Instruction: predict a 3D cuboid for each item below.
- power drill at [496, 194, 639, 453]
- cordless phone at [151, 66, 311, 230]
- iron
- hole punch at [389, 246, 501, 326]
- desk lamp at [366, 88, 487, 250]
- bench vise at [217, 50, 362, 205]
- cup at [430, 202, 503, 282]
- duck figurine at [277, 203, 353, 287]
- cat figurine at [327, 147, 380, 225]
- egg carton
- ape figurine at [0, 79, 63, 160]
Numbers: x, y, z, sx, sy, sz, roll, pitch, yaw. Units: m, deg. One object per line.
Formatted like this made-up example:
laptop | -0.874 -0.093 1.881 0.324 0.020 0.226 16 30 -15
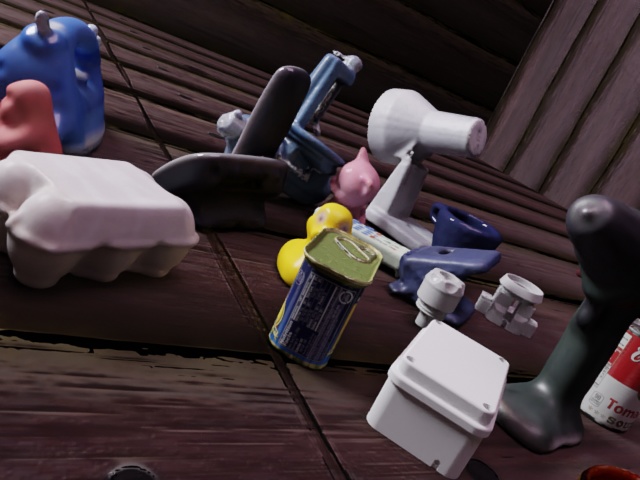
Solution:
power drill | 0.226 0.072 0.481 0.230 0.208 0.075 8 25 -42
cordless phone | -0.087 -0.110 0.619 0.094 0.185 0.148 33 20 24
iron | -0.289 -0.189 0.649 0.119 0.141 0.258 21 18 -12
hole punch | 0.148 0.035 0.672 0.101 0.091 0.109 32 19 20
desk lamp | 0.154 -0.113 0.897 0.118 0.213 0.202 3 28 -49
bench vise | -0.026 -0.150 0.755 0.121 0.220 0.208 32 19 22
cup | 0.177 0.008 0.781 0.092 0.095 0.117 9 24 -40
duck figurine | 0.005 0.002 0.588 0.077 0.086 0.105 26 18 4
cat figurine | 0.049 -0.072 0.802 0.067 0.118 0.128 26 18 5
egg carton | -0.172 -0.016 0.435 0.107 0.069 0.151 35 20 28
ape figurine | -0.264 -0.099 0.509 0.076 0.092 0.077 22 18 -10
